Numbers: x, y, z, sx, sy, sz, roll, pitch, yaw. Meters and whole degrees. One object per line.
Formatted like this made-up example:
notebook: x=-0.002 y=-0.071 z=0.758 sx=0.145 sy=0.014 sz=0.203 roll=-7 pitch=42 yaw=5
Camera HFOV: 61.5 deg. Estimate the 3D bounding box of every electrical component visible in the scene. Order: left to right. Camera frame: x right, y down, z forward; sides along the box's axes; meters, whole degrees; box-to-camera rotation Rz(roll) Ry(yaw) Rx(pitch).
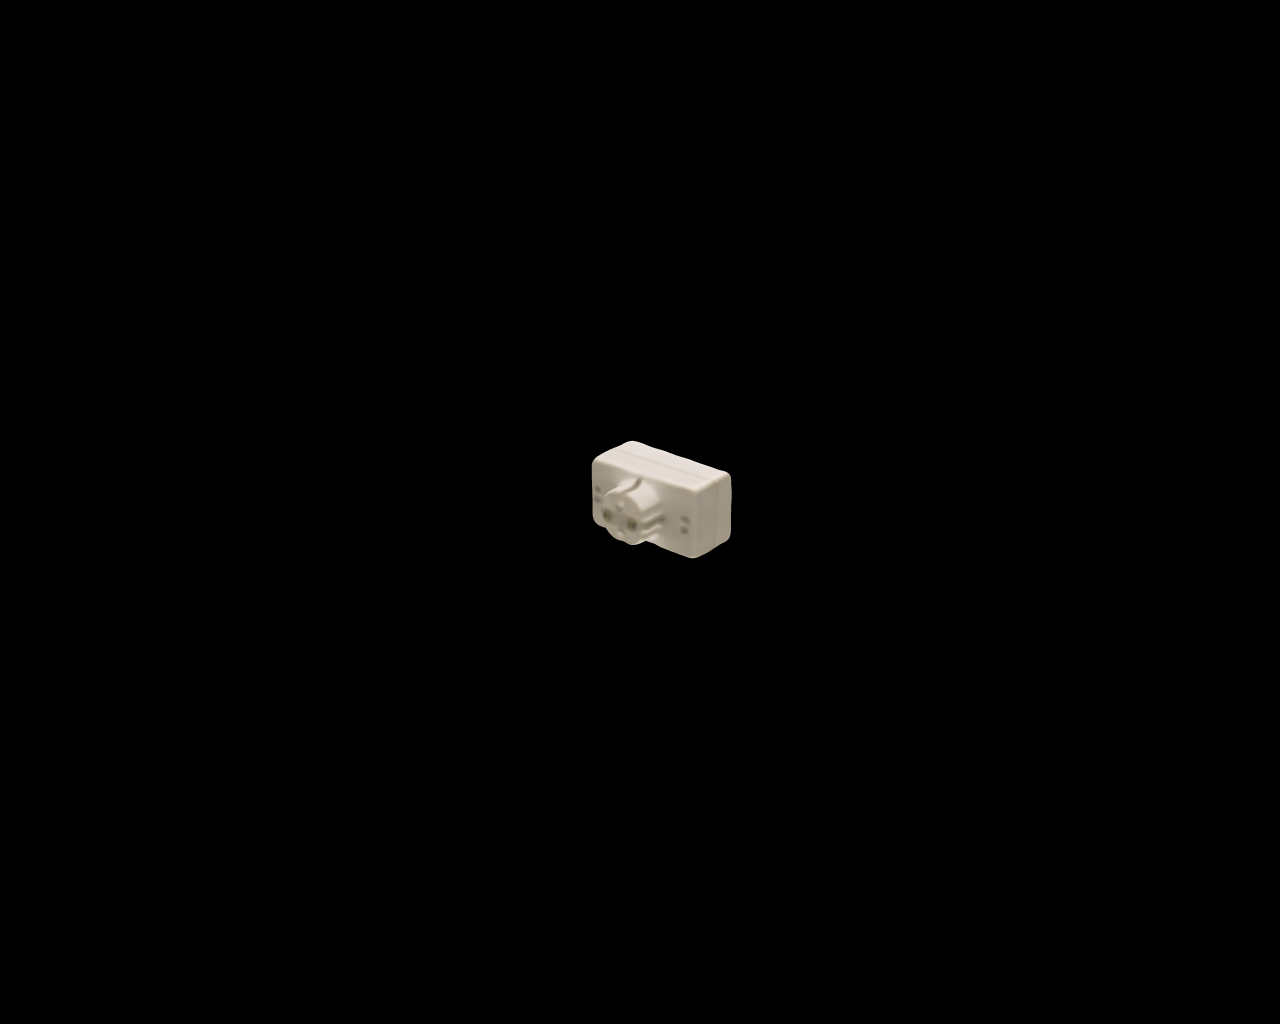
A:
electrical component: x=0.001 y=-0.003 z=0.650 sx=0.083 sy=0.047 sz=0.076 roll=20 pitch=32 yaw=36
